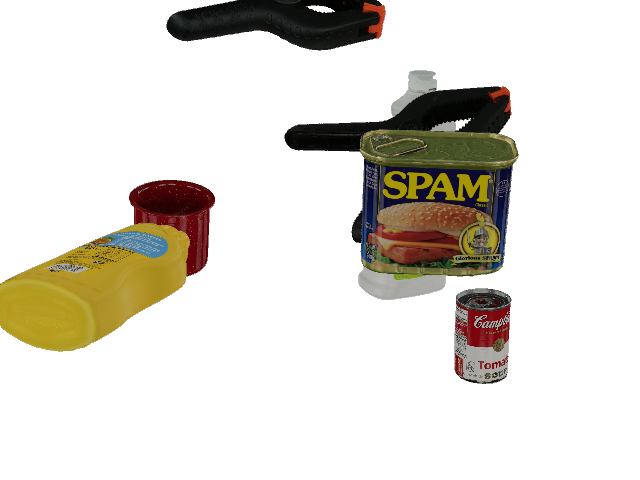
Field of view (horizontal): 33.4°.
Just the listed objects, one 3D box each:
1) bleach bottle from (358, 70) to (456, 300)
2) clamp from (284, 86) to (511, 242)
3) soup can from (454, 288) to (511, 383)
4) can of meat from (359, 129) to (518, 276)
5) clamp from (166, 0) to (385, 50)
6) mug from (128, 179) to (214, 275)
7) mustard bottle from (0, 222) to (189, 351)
[{"bbox_3d":[0.100,-0.063,1.198,0.102,0.251,0.068,-8,22,-26],"label":"bleach bottle"},{"bbox_3d":[0.086,-0.082,0.982,0.210,0.165,0.036,-20,-43,-5],"label":"clamp"},{"bbox_3d":[0.202,0.119,1.333,0.068,0.102,0.068,-1,18,0],"label":"soup can"},{"bbox_3d":[0.076,-0.025,0.711,0.102,0.084,0.057,2,25,3],"label":"can of meat"},{"bbox_3d":[-0.033,-0.202,0.865,0.171,0.120,0.039,7,-27,-5],"label":"clamp"},{"bbox_3d":[-0.171,-0.016,1.182,0.093,0.081,0.117,-16,34,-35],"label":"mug"},{"bbox_3d":[-0.164,0.027,0.861,0.096,0.058,0.191,4,19,26],"label":"mustard bottle"}]
